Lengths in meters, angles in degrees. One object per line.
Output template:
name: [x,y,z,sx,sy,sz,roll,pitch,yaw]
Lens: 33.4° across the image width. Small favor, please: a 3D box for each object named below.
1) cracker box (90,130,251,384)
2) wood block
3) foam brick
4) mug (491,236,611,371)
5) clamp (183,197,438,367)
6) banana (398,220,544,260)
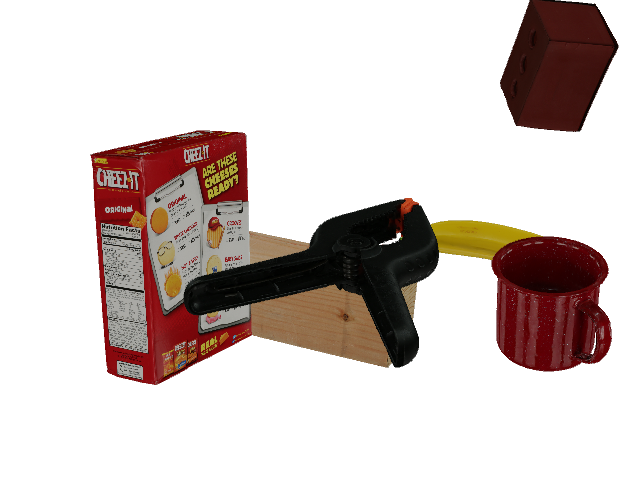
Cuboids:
cracker box: [-0.139,0.010,1.029,0.072,0.214,0.163,6,16,30]
wood block: [-0.006,0.062,1.179,0.206,0.091,0.090,12,23,19]
foam brick: [0.166,-0.124,0.754,0.051,0.053,0.078,1,-45,-12]
mug: [0.195,0.059,0.877,0.093,0.081,0.117,-20,34,-26]
clamp: [0.014,0.017,0.747,0.165,0.036,0.209,10,27,19]
banana: [0.184,0.011,1.103,0.198,0.037,0.069,9,35,18]
